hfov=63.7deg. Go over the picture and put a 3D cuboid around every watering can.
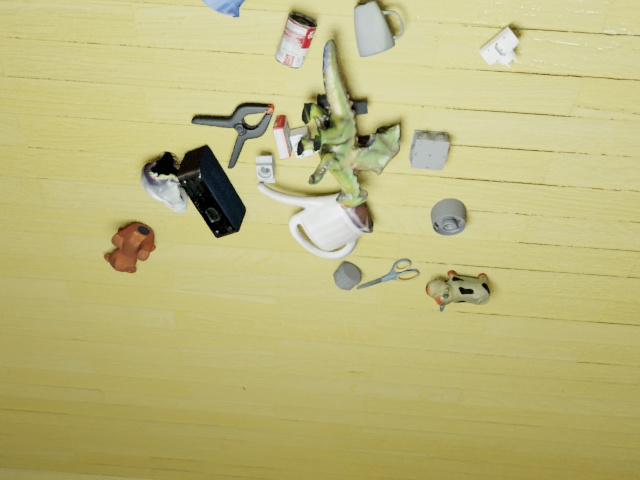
[{"bbox_3d":[0.004,-0.071,1.404,0.222,0.106,0.342,-27,127,21],"label":"watering can"}]

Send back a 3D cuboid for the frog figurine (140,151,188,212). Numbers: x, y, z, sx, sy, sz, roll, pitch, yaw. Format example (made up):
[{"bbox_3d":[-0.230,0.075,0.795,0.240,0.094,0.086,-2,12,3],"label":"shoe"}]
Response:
[{"bbox_3d":[-0.419,-0.136,1.391,0.138,0.125,0.155,37,139,18],"label":"frog figurine"}]

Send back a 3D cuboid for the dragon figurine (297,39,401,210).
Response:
[{"bbox_3d":[0.083,-0.250,1.231,0.243,0.124,0.402,1,118,-24],"label":"dragon figurine"}]
